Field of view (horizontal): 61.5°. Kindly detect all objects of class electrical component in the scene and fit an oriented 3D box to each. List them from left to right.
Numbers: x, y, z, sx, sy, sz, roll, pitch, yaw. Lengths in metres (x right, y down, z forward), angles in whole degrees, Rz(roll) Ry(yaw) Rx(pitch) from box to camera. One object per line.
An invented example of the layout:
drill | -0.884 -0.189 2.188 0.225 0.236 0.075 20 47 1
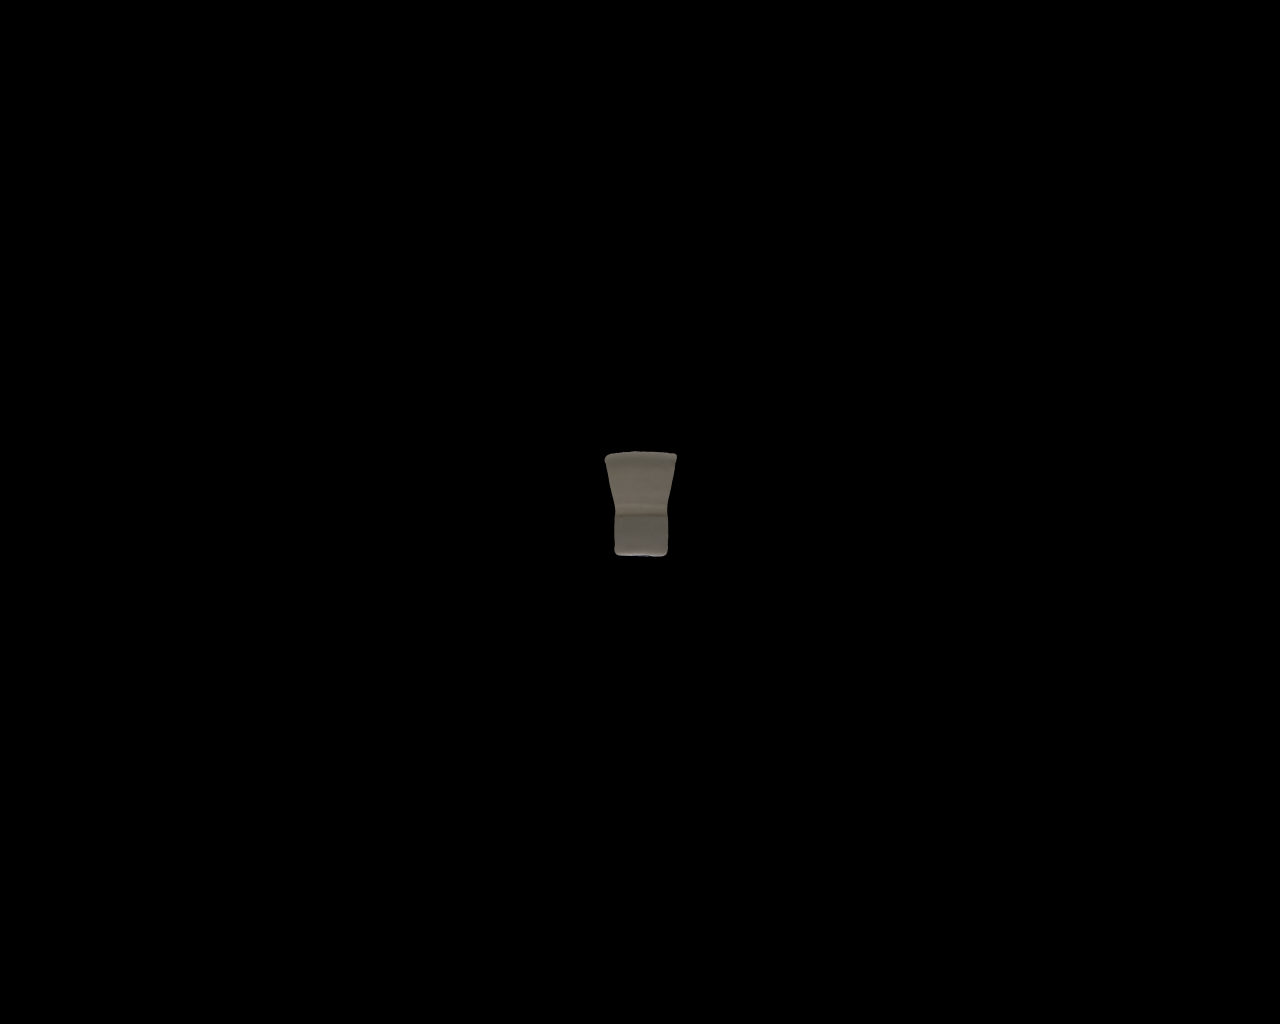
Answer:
electrical component | 0.001 -0.003 0.650 0.044 0.065 0.044 0 -3 0
